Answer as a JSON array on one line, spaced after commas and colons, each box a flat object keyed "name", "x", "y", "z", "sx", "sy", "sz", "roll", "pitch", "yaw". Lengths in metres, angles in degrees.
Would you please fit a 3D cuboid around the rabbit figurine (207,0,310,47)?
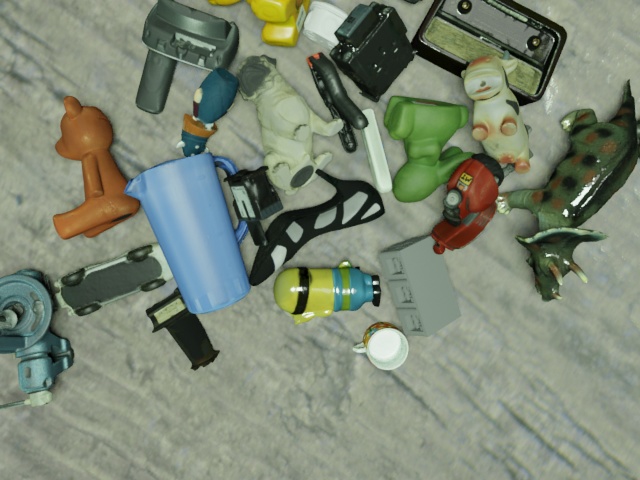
[{"name": "rabbit figurine", "x": -0.104, "y": -0.407, "z": 0.845, "sx": 0.173, "sy": 0.122, "sz": 0.162, "roll": 15, "pitch": 91, "yaw": 14}]

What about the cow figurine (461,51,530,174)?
[{"name": "cow figurine", "x": 0.278, "y": -0.204, "z": 0.842, "sx": 0.086, "sy": 0.194, "sz": 0.127, "roll": -9, "pitch": 52, "yaw": 30}]

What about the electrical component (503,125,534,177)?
[{"name": "electrical component", "x": 0.339, "y": -0.154, "z": 0.935, "sx": 0.094, "sy": 0.021, "sz": 0.063, "roll": -40, "pitch": 96, "yaw": -1}]

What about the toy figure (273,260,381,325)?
[{"name": "toy figure", "x": 0.013, "y": 0.080, "z": 0.900, "sx": 0.180, "sy": 0.082, "sz": 0.089, "roll": -3, "pitch": 125, "yaw": -1}]

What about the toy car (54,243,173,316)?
[{"name": "toy car", "x": -0.339, "y": 0.065, "z": 0.893, "sx": 0.202, "sy": 0.056, "sz": 0.073, "roll": -20, "pitch": 102, "yaw": -1}]

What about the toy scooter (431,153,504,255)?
[{"name": "toy scooter", "x": 0.229, "y": -0.046, "z": 0.862, "sx": 0.135, "sy": 0.183, "sz": 0.075, "roll": -41, "pitch": 58, "yaw": -12}]

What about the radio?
[{"name": "radio", "x": 0.280, "y": -0.329, "z": 0.892, "sx": 0.230, "sy": 0.073, "sz": 0.131, "roll": 25, "pitch": 93, "yaw": -6}]

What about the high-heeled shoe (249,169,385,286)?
[{"name": "high-heeled shoe", "x": -0.002, "y": -0.003, "z": 0.894, "sx": 0.145, "sy": 0.086, "sz": 0.248, "roll": 35, "pitch": 88, "yaw": -20}]

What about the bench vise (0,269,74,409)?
[{"name": "bench vise", "x": -0.466, "y": 0.147, "z": 0.809, "sx": 0.129, "sy": 0.240, "sz": 0.223, "roll": -1, "pitch": 79, "yaw": 0}]

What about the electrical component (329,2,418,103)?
[{"name": "electrical component", "x": 0.082, "y": -0.305, "z": 0.856, "sx": 0.115, "sy": 0.058, "sz": 0.134, "roll": -53, "pitch": 138, "yaw": 1}]

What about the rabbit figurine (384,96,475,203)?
[{"name": "rabbit figurine", "x": 0.175, "y": -0.145, "z": 0.897, "sx": 0.159, "sy": 0.121, "sz": 0.170, "roll": 3, "pitch": 112, "yaw": -11}]

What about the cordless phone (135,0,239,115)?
[{"name": "cordless phone", "x": -0.222, "y": -0.282, "z": 0.872, "sx": 0.147, "sy": 0.089, "sz": 0.184, "roll": 19, "pitch": 104, "yaw": -6}]

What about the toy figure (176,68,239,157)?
[{"name": "toy figure", "x": -0.184, "y": -0.201, "z": 0.870, "sx": 0.064, "sy": 0.058, "sz": 0.154, "roll": 27, "pitch": 119, "yaw": -20}]

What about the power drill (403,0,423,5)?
[{"name": "power drill", "x": 0.112, "y": -0.523, "z": 0.870, "sx": 0.232, "sy": 0.086, "sz": 0.207, "roll": 29, "pitch": 100, "yaw": -3}]

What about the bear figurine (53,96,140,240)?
[{"name": "bear figurine", "x": -0.371, "y": -0.113, "z": 0.846, "sx": 0.132, "sy": 0.120, "sz": 0.195, "roll": -26, "pitch": 94, "yaw": 2}]

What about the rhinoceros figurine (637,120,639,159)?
[{"name": "rhinoceros figurine", "x": 0.610, "y": -0.184, "z": 0.925, "sx": 0.190, "sy": 0.073, "sz": 0.112, "roll": -7, "pitch": 96, "yaw": -3}]

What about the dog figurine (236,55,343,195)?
[{"name": "dog figurine", "x": -0.076, "y": -0.188, "z": 0.885, "sx": 0.191, "sy": 0.121, "sz": 0.172, "roll": 46, "pitch": 122, "yaw": 24}]

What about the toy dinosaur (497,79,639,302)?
[{"name": "toy dinosaur", "x": 0.425, "y": -0.100, "z": 0.853, "sx": 0.131, "sy": 0.192, "sz": 0.404, "roll": 31, "pitch": 94, "yaw": -21}]

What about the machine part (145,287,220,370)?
[{"name": "machine part", "x": -0.231, "y": 0.156, "z": 0.916, "sx": 0.084, "sy": 0.039, "sz": 0.139, "roll": -36, "pitch": 94, "yaw": -8}]

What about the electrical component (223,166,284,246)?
[{"name": "electrical component", "x": -0.098, "y": -0.053, "z": 0.847, "sx": 0.048, "sy": 0.075, "sz": 0.119, "roll": -33, "pitch": 109, "yaw": -35}]
